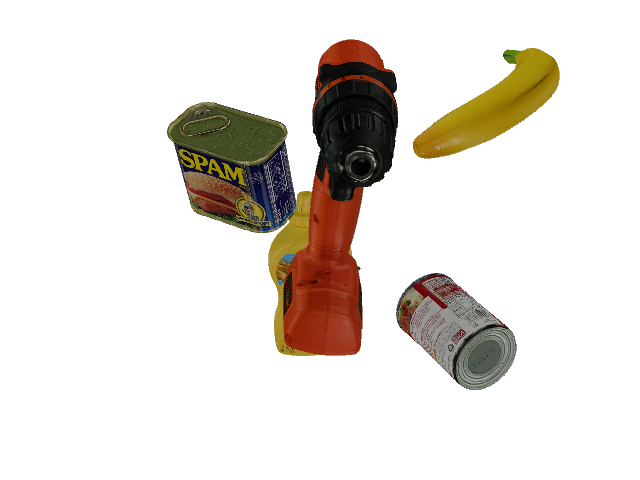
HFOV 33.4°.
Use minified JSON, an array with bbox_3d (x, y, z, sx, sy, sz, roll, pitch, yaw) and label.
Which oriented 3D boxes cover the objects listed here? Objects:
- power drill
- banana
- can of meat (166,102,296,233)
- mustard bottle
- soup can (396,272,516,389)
[{"bbox_3d":[0.014,-0.022,0.694,0.057,0.188,0.184,9,27,-2],"label":"power drill"},{"bbox_3d":[0.146,-0.113,0.855,0.070,0.037,0.197,-13,20,40],"label":"banana"},{"bbox_3d":[-0.072,-0.060,0.902,0.102,0.084,0.057,19,50,28],"label":"can of meat"},{"bbox_3d":[-0.011,0.036,1.222,0.096,0.192,0.058,-5,23,-3],"label":"mustard bottle"},{"bbox_3d":[0.124,0.082,0.978,0.068,0.068,0.102,0,25,-29],"label":"soup can"}]
